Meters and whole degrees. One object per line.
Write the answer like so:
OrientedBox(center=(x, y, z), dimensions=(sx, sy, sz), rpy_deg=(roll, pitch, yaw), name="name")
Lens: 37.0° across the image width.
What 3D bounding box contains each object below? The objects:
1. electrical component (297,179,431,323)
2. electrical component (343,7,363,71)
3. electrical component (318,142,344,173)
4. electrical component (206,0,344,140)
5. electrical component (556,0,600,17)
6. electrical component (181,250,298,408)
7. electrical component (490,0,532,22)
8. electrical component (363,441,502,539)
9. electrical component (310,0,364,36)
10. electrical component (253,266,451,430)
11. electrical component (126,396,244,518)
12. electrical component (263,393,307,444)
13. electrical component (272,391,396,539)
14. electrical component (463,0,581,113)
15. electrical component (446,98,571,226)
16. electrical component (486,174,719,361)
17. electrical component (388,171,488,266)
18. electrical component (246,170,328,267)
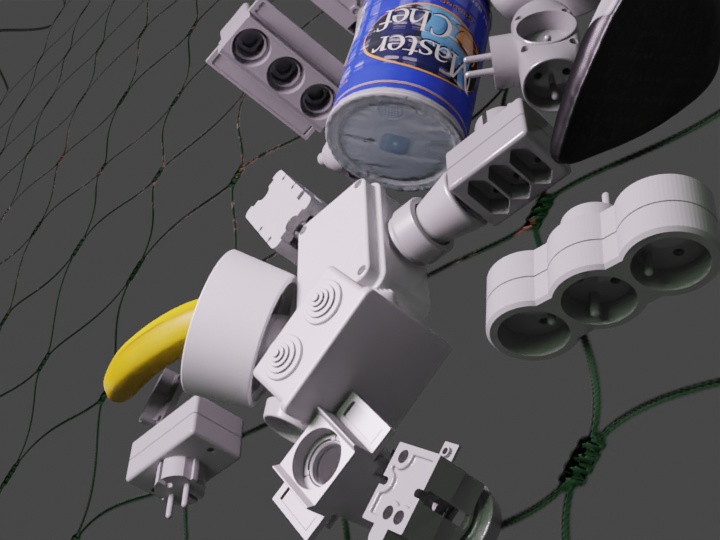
OrientedBox(center=(0.000, 0.000, 0.757), dimensions=(0.078, 0.057, 0.113), rpy_deg=(-39, 32, 27), name="electrical component")
OrientedBox(center=(0.010, -0.202, 0.980), dimensions=(0.044, 0.044, 0.065), rpy_deg=(-9, 57, 53), name="electrical component")
OrientedBox(center=(-0.016, -0.099, 0.913), dimensions=(0.061, 0.035, 0.035), rpy_deg=(-8, 53, 57), name="electrical component")
OrientedBox(center=(-0.072, -0.191, 1.006), dimensions=(0.078, 0.121, 0.063), rpy_deg=(-46, 26, 15), name="electrical component")
OrientedBox(center=(0.145, -0.213, 0.753), dimensions=(0.040, 0.078, 0.040), rpy_deg=(-22, 46, 25), name="electrical component")
OrientedBox(center=(-0.077, 0.045, 0.763), dimensions=(0.108, 0.060, 0.108), rpy_deg=(17, -90, -82), name="electrical component")
OrientedBox(center=(0.138, -0.239, 0.821), dimensions=(0.077, 0.043, 0.079), rpy_deg=(-33, 32, 37), name="electrical component")
OrientedBox(center=(0.041, 0.125, 0.562), dimensions=(0.048, 0.055, 0.066), rpy_deg=(5, 63, 58), name="electrical component")
OrientedBox(center=(-0.006, -0.302, 1.039), dimensions=(0.109, 0.109, 0.056), rpy_deg=(-38, 34, 28), name="electrical component")
OrientedBox(center=(-0.006, 0.056, 0.664), dimensions=(0.099, 0.100, 0.048), rpy_deg=(-55, 41, 0), name="electrical component")
OrientedBox(center=(-0.133, 0.150, 0.808), dimensions=(0.083, 0.047, 0.075), rpy_deg=(-37, 33, 29), name="electrical component")
OrientedBox(center=(-0.034, 0.086, 0.729), dimensions=(0.066, 0.048, 0.055), rpy_deg=(-8, 45, 53), name="electrical component")
OrientedBox(center=(-0.008, 0.119, 0.632), dimensions=(0.081, 0.064, 0.042), rpy_deg=(-53, 43, 3), name="electrical component")
OrientedBox(center=(0.111, -0.145, 0.737), dimensions=(0.079, 0.044, 0.077), rpy_deg=(-8, 43, 8), name="electrical component")
OrientedBox(center=(0.096, -0.082, 0.711), dimensions=(0.066, 0.047, 0.076), rpy_deg=(-37, 33, 30), name="electrical component")
OrientedBox(center=(0.127, -0.011, 0.581), dimensions=(0.138, 0.052, 0.073), rpy_deg=(-32, 35, 36), name="electrical component")
OrientedBox(center=(0.053, -0.034, 0.727), dimensions=(0.055, 0.045, 0.045), rpy_deg=(-37, 33, 30), name="electrical component")
OrientedBox(center=(-0.046, -0.035, 0.866), dimensions=(0.050, 0.056, 0.089), rpy_deg=(-52, 28, 4), name="electrical component")
